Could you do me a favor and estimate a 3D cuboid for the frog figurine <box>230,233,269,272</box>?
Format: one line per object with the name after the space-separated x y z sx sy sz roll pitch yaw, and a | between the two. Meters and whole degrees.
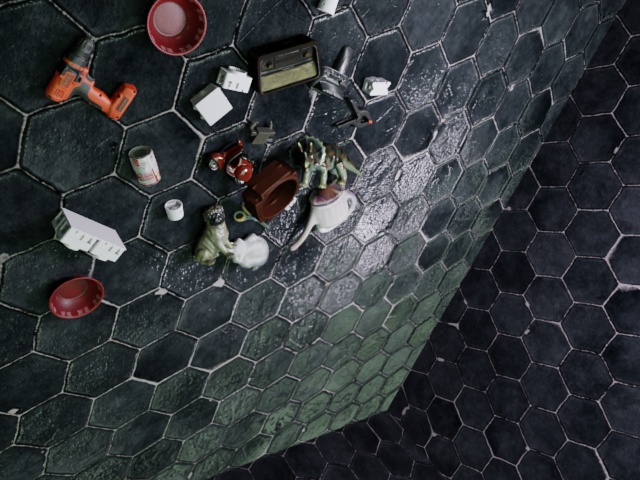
-0.272 0.037 1.929 0.157 0.122 0.139 35 63 -43 | frog figurine

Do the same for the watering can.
0.006 -0.104 2.071 0.351 0.105 0.219 -34 140 -18 | watering can
